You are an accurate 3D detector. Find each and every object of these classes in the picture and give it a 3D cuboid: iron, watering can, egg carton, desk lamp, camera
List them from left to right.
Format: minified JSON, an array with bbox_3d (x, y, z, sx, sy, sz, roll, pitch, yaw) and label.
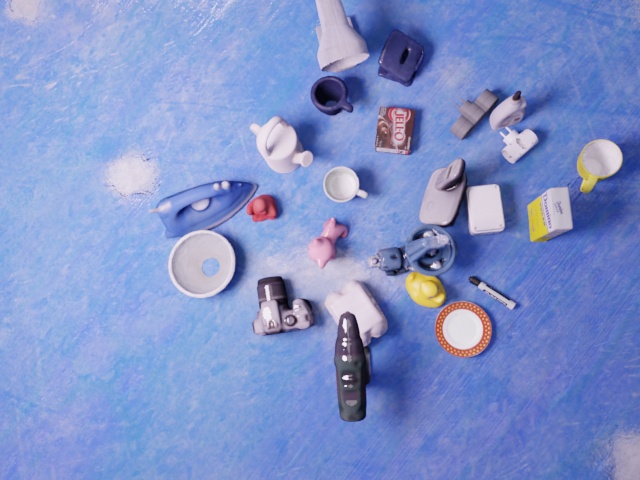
[{"bbox_3d":[-0.287,-0.100,1.402,0.258,0.141,0.118,-24,79,3],"label":"iron"},{"bbox_3d":[-0.095,0.153,1.360,0.143,0.101,0.137,-11,80,5],"label":"camera"},{"bbox_3d":[-0.094,-0.233,1.375,0.172,0.194,0.101,11,82,9],"label":"watering can"},{"bbox_3d":[0.042,-0.488,1.390,0.118,0.213,0.203,-16,79,4],"label":"desk lamp"},{"bbox_3d":[0.087,0.173,1.351,0.107,0.069,0.150,-35,79,0],"label":"egg carton"}]

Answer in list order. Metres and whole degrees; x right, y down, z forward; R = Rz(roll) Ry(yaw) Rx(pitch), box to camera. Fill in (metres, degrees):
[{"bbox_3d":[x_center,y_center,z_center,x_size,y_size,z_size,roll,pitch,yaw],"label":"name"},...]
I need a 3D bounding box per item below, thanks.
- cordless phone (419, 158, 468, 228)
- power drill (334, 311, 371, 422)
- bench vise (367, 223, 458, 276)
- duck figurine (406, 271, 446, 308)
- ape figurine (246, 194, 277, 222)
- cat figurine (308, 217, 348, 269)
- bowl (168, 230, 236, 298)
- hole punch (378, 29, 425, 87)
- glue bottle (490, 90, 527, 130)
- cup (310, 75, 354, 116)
[{"bbox_3d":[0.289,-0.109,1.315,0.094,0.185,0.148,15,83,9],"label":"cordless phone"},{"bbox_3d":[0.070,0.276,1.266,0.075,0.208,0.230,-4,80,6],"label":"power drill"},{"bbox_3d":[0.217,0.037,1.282,0.207,0.220,0.121,-29,79,2],"label":"bench vise"},{"bbox_3d":[0.248,0.113,1.334,0.104,0.086,0.077,38,87,11],"label":"duck figurine"},{"bbox_3d":[-0.143,-0.080,1.408,0.077,0.092,0.076,29,85,11],"label":"ape figurine"},{"bbox_3d":[0.013,0.005,1.363,0.067,0.118,0.128,23,84,10],"label":"cat figurine"},{"bbox_3d":[-0.281,0.062,1.410,0.167,0.075,0.167,-1,81,7],"label":"bowl"},{"bbox_3d":[0.204,-0.456,1.428,0.101,0.091,0.109,24,84,10],"label":"hole punch"},{"bbox_3d":[0.446,-0.309,1.335,0.078,0.173,0.037,-16,79,4],"label":"glue bottle"},{"bbox_3d":[0.038,-0.343,1.428,0.117,0.095,0.092,35,86,11],"label":"cup"}]
